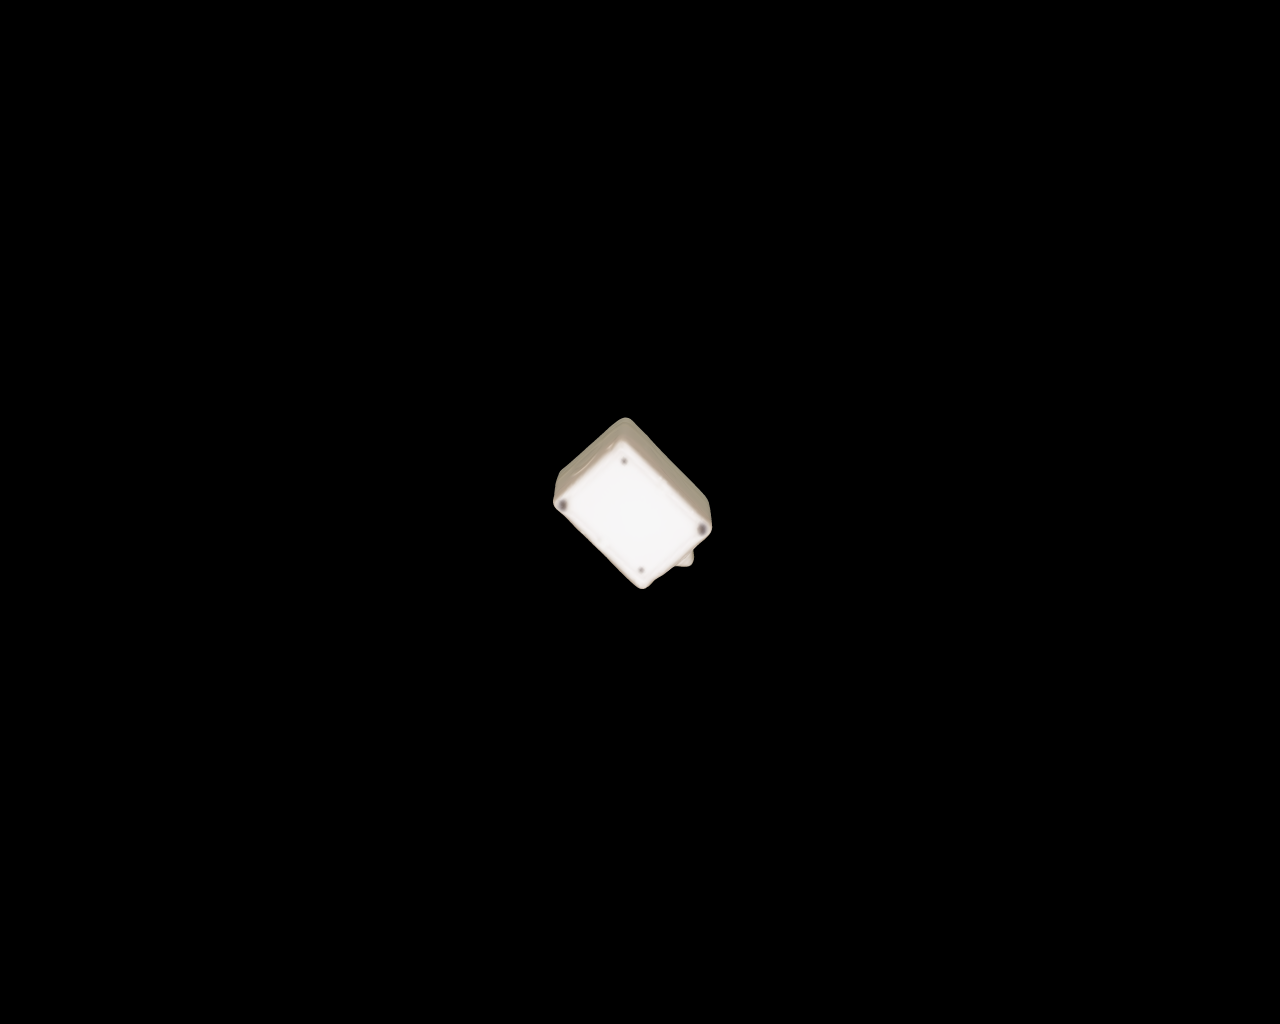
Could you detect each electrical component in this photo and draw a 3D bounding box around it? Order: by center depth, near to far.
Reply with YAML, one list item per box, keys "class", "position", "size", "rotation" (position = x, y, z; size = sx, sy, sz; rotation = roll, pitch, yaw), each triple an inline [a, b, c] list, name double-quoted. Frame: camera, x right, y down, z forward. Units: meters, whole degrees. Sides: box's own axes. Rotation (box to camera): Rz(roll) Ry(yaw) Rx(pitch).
- class: "electrical component"
  position: [0.001, -0.003, 0.650]
  size: [0.061, 0.096, 0.061]
  rotation: [-41, 15, 14]
